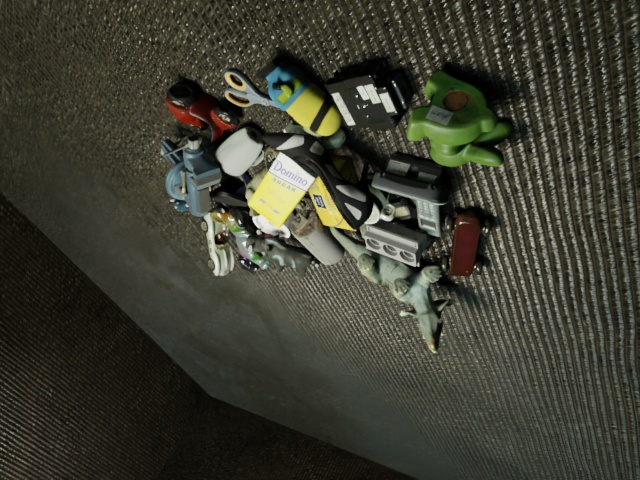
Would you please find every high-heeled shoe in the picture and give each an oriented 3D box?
[{"bbox_3d":[-0.009,-0.116,1.058,0.249,0.145,0.086,16,170,-4],"label":"high-heeled shoe"}]

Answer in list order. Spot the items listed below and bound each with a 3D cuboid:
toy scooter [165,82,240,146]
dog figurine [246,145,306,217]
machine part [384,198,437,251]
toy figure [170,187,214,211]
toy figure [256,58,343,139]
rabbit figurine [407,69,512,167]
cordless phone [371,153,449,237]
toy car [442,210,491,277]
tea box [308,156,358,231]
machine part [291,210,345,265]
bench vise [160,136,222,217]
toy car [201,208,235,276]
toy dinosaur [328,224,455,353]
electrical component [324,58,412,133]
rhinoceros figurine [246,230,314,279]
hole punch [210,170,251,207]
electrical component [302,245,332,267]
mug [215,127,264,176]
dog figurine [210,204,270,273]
[{"bbox_3d":[-0.268,-0.279,1.241,0.184,0.075,0.135,23,149,9],"label":"toy scooter"},{"bbox_3d":[-0.120,-0.157,1.269,0.173,0.121,0.190,14,131,24],"label":"dog figurine"},{"bbox_3d":[0.198,-0.033,1.187,0.084,0.039,0.138,-22,118,45],"label":"machine part"},{"bbox_3d":[-0.335,-0.125,1.440,0.064,0.154,0.057,1,134,40],"label":"toy figure"},{"bbox_3d":[-0.034,-0.270,1.024,0.180,0.082,0.089,45,149,-15],"label":"toy figure"},{"bbox_3d":[0.235,-0.182,0.896,0.159,0.121,0.170,15,164,16],"label":"rabbit figurine"},{"bbox_3d":[0.189,-0.078,1.092,0.147,0.089,0.184,18,154,24],"label":"cordless phone"},{"bbox_3d":[0.305,0.010,1.131,0.089,0.053,0.201,2,143,11],"label":"toy car"},{"bbox_3d":[0.035,-0.106,1.205,0.098,0.068,0.169,10,143,33],"label":"tea box"},{"bbox_3d":[-0.003,-0.004,1.333,0.079,0.079,0.243,11,161,33],"label":"machine part"},{"bbox_3d":[-0.328,-0.179,1.300,0.241,0.129,0.223,44,156,33],"label":"bench vise"},{"bbox_3d":[-0.296,0.007,1.574,0.056,0.073,0.201,2,105,42],"label":"toy car"},{"bbox_3d":[0.172,0.081,1.287,0.405,0.131,0.192,44,168,27],"label":"toy dinosaur"},{"bbox_3d":[0.092,-0.253,0.951,0.134,0.058,0.114,3,140,40],"label":"electrical component"},{"bbox_3d":[-0.108,0.035,1.429,0.191,0.073,0.112,18,155,17],"label":"rhinoceros figurine"},{"bbox_3d":[-0.231,-0.140,1.409,0.142,0.092,0.115,1,165,38],"label":"hole punch"},{"bbox_3d":[-0.005,0.033,1.463,0.078,0.045,0.102,22,148,22],"label":"electrical component"},{"bbox_3d":[-0.171,-0.206,1.243,0.109,0.081,0.107,15,140,-40],"label":"mug"},{"bbox_3d":[-0.222,-0.017,1.544,0.219,0.108,0.191,47,151,-13],"label":"dog figurine"}]
